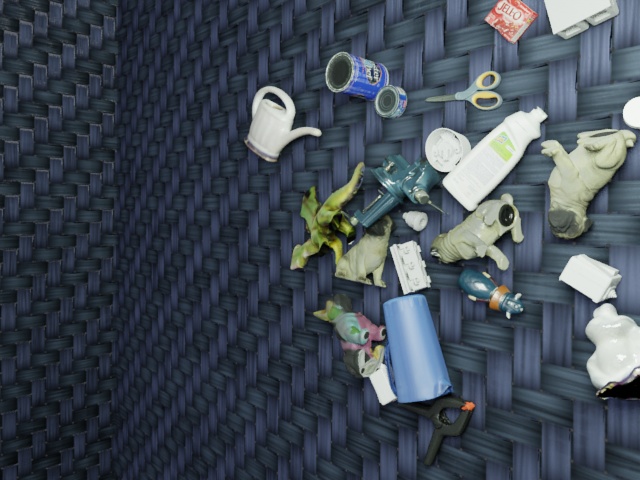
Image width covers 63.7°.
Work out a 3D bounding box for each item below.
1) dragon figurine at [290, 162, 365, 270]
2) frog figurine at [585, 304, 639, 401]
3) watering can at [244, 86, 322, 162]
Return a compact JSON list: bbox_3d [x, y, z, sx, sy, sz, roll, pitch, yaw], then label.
[{"bbox_3d":[0.005,-0.076,1.503,0.246,0.122,0.404,42,118,47],"label":"dragon figurine"},{"bbox_3d":[0.548,0.205,0.944,0.163,0.122,0.134,-85,17,-51],"label":"frog figurine"},{"bbox_3d":[-0.133,-0.346,1.638,0.353,0.104,0.220,48,124,36],"label":"watering can"}]
